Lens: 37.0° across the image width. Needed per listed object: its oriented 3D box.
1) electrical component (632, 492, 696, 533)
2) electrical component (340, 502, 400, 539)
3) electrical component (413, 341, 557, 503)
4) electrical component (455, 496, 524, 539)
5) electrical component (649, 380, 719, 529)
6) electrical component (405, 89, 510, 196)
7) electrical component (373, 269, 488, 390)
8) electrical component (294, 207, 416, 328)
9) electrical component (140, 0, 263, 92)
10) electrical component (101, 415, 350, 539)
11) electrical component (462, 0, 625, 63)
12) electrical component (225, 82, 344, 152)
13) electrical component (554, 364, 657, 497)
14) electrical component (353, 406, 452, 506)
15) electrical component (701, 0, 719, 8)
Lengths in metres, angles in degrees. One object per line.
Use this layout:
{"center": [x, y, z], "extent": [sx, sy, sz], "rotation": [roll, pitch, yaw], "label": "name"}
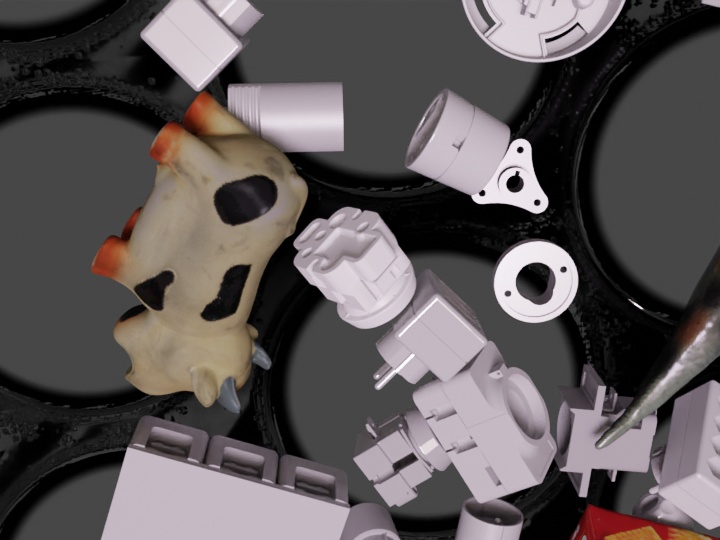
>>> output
{"center": [0.222, 0.186, 0.763], "extent": [0.035, 0.035, 0.061], "rotation": [-38, 105, 8], "label": "electrical component"}
{"center": [0.010, 0.194, 0.738], "extent": [0.040, 0.078, 0.040], "rotation": [-5, 115, -11], "label": "electrical component"}
{"center": [0.087, 0.099, 0.713], "extent": [0.056, 0.050, 0.089], "rotation": [-27, 99, 32], "label": "electrical component"}
{"center": [0.086, 0.206, 0.759], "extent": [0.043, 0.043, 0.081], "rotation": [10, 104, -4], "label": "electrical component"}
{"center": [0.225, 0.131, 0.732], "extent": [0.047, 0.083, 0.076], "rotation": [36, 138, -10], "label": "electrical component"}
{"center": [0.062, -0.079, 0.677], "extent": [0.047, 0.055, 0.055], "rotation": [26, 103, -12], "label": "electrical component"}
{"center": [0.037, 0.048, 0.703], "extent": [0.047, 0.065, 0.076], "rotation": [43, 100, -12], "label": "electrical component"}
{"center": [0.000, 0.000, 0.689], "extent": [0.058, 0.078, 0.057], "rotation": [-49, 122, -17], "label": "electrical component"}
{"center": [-0.085, -0.153, 0.645], "extent": [0.077, 0.065, 0.047], "rotation": [-44, 102, 9], "label": "electrical component"}
{"center": [-0.091, 0.166, 0.732], "extent": [0.150, 0.061, 0.089], "rotation": [17, 104, -6], "label": "electrical component"}
{"center": [0.108, -0.175, 0.646], "extent": [0.099, 0.064, 0.099], "rotation": [0, 105, -2], "label": "electrical component"}
{"center": [-0.051, -0.095, 0.673], "extent": [0.081, 0.043, 0.043], "rotation": [-1, 105, -1], "label": "electrical component"}
{"center": [0.167, 0.110, 0.737], "extent": [0.064, 0.042, 0.081], "rotation": [5, 106, -4], "label": "electrical component"}
{"center": [0.032, 0.123, 0.734], "extent": [0.055, 0.048, 0.066], "rotation": [-33, 104, 14], "label": "electrical component"}
{"center": [0.277, -0.184, 0.649], "extent": [0.121, 0.079, 0.063], "rotation": [12, 82, -5], "label": "electrical component"}
